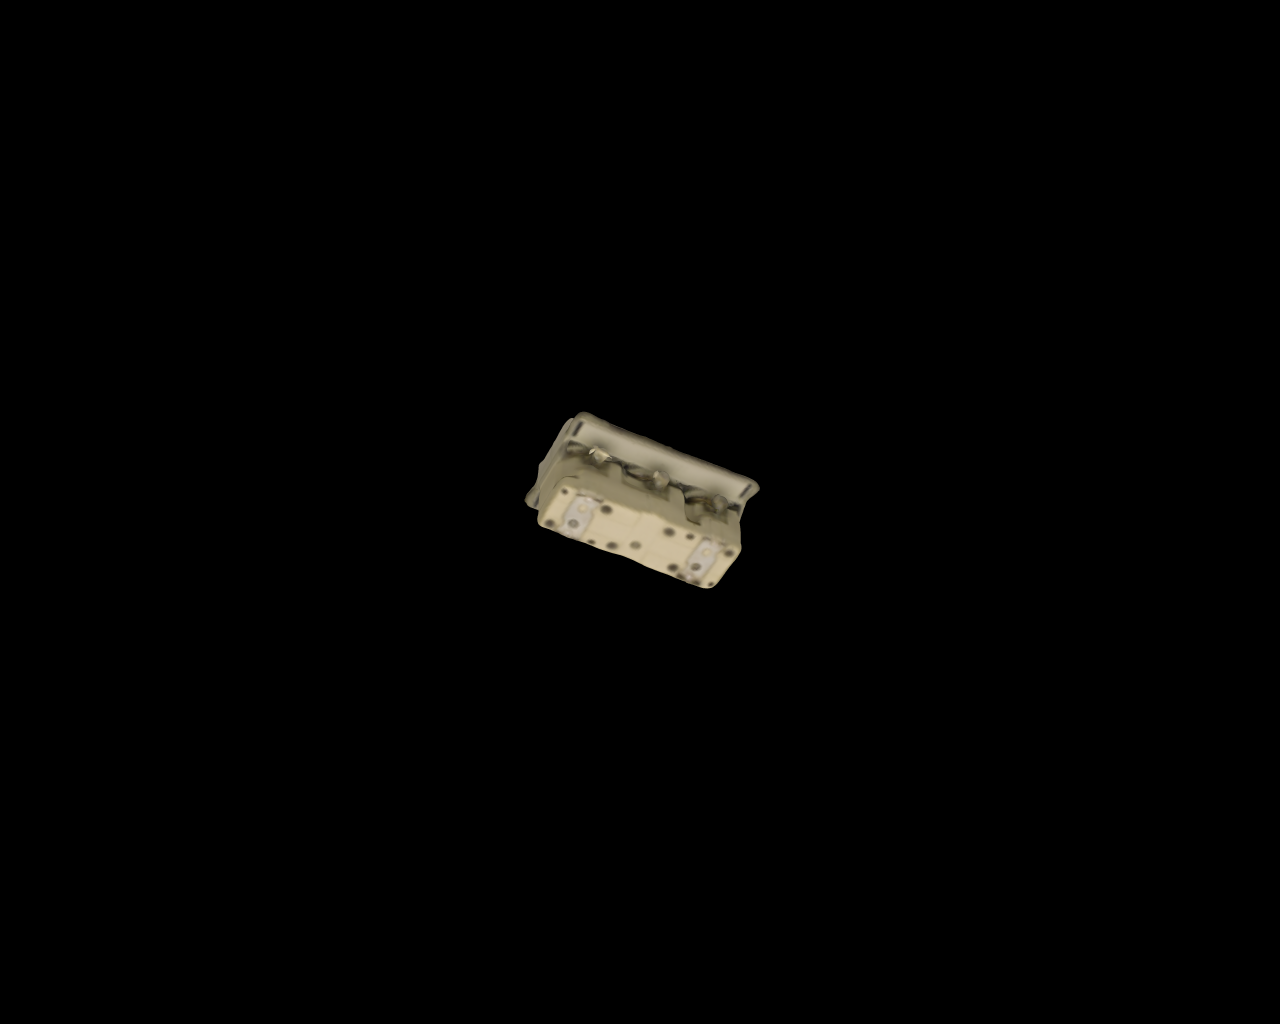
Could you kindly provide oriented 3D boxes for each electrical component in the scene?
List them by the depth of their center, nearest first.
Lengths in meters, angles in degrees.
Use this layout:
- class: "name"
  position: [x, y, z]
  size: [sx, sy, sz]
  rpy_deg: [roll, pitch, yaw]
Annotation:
- class: "electrical component"
  position: [0.001, -0.003, 0.650]
  size: [0.121, 0.078, 0.063]
  rpy_deg: [22, 38, -18]
